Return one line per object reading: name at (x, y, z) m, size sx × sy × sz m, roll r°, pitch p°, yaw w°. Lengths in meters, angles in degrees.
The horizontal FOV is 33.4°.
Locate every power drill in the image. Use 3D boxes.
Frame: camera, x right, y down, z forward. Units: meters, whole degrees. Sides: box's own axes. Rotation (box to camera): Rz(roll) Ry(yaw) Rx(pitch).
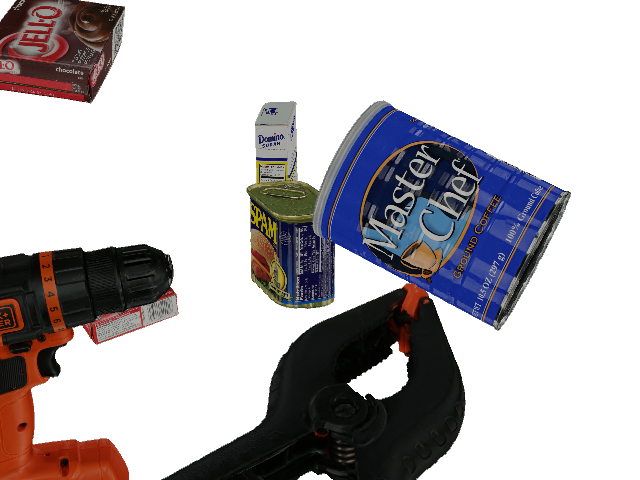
power drill at (-0.181, 0.095, 0.720) m, size 0.184 × 0.188 × 0.057 m, roll -9°, pitch 25°, yaw -8°

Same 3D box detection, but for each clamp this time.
clamp at (0.015, 0.084, 0.410) m, size 0.120 × 0.039 × 0.171 m, roll 28°, pitch 50°, yaw 20°

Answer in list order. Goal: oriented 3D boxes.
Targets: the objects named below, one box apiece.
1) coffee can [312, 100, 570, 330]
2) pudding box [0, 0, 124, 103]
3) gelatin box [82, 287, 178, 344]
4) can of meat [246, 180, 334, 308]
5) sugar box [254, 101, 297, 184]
coffee can at (0.080, -0.018, 0.713) m, size 0.140 × 0.103 × 0.102 m, roll 28°, pitch 7°, yaw 14°
pudding box at (-0.215, -0.158, 0.866) m, size 0.090 × 0.039 × 0.113 m, roll 9°, pitch 35°, yaw 0°
gelatin box at (-0.192, 0.056, 1.023) m, size 0.089 × 0.030 × 0.073 m, roll -19°, pitch 39°, yaw -25°
can of meat at (-0.025, 0.003, 0.907) m, size 0.057 × 0.084 × 0.102 m, roll -7°, pitch 20°, yaw -21°
sugar box at (-0.052, -0.069, 1.270) m, size 0.048 × 0.176 × 0.093 m, roll -1°, pitch 23°, yaw 5°
